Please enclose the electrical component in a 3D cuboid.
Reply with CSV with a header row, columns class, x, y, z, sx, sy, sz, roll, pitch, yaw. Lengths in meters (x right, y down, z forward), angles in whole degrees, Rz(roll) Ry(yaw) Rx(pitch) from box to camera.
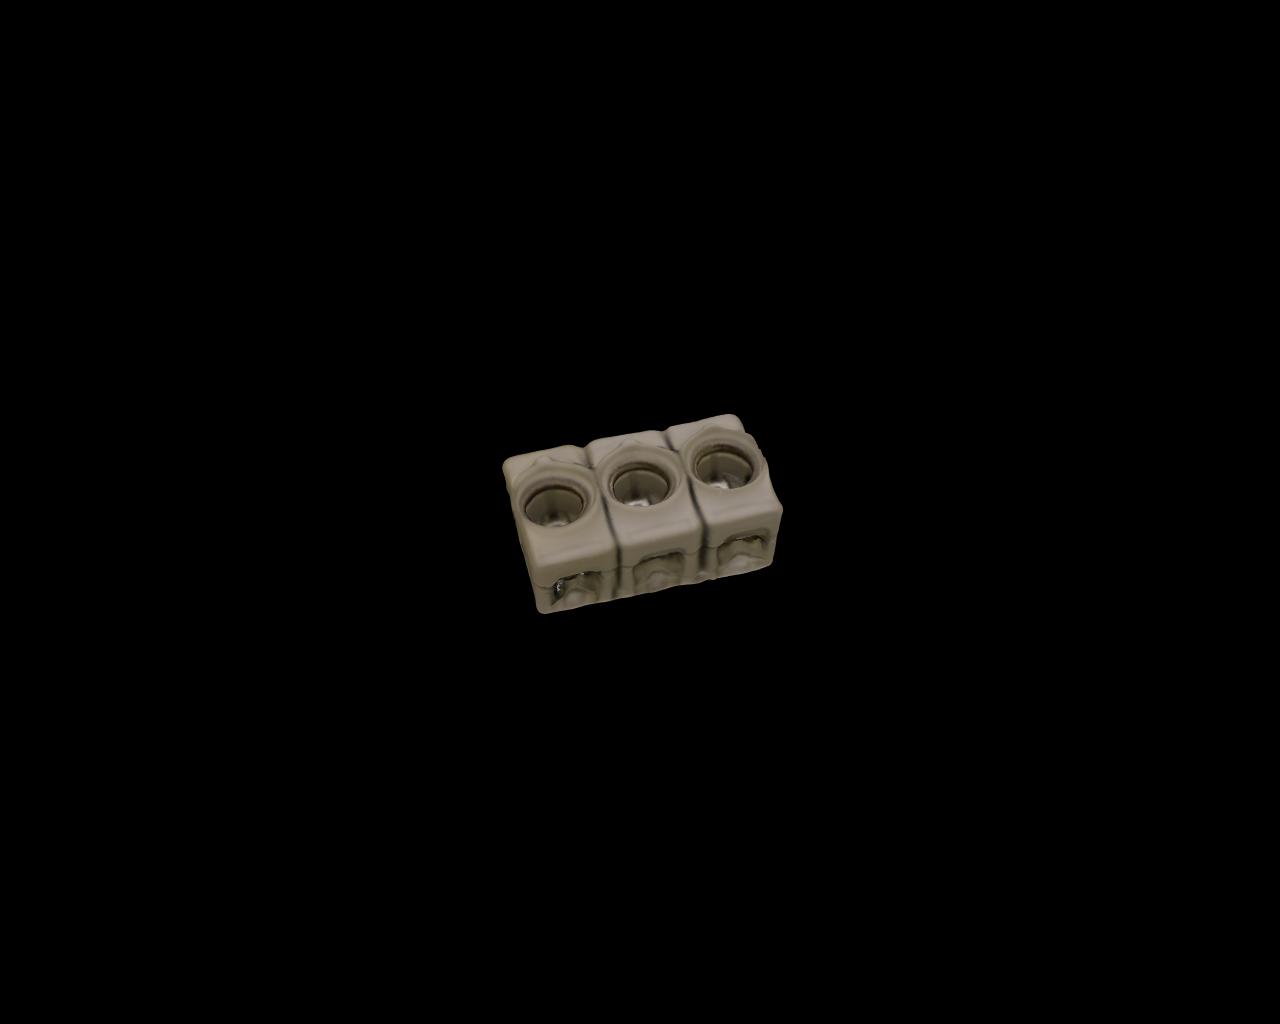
class,x,y,z,sx,sy,sz,roll,pitch,yaw
electrical component,0.001,-0.003,0.650,0.150,0.090,0.061,-12,-39,-10
